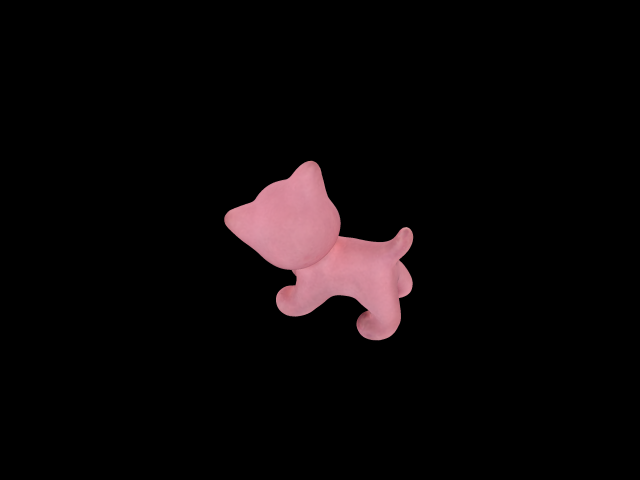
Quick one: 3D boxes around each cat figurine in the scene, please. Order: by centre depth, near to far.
[{"bbox_3d":[0.004,0.001,0.400,0.127,0.118,0.067,11,47,11],"label":"cat figurine"}]
